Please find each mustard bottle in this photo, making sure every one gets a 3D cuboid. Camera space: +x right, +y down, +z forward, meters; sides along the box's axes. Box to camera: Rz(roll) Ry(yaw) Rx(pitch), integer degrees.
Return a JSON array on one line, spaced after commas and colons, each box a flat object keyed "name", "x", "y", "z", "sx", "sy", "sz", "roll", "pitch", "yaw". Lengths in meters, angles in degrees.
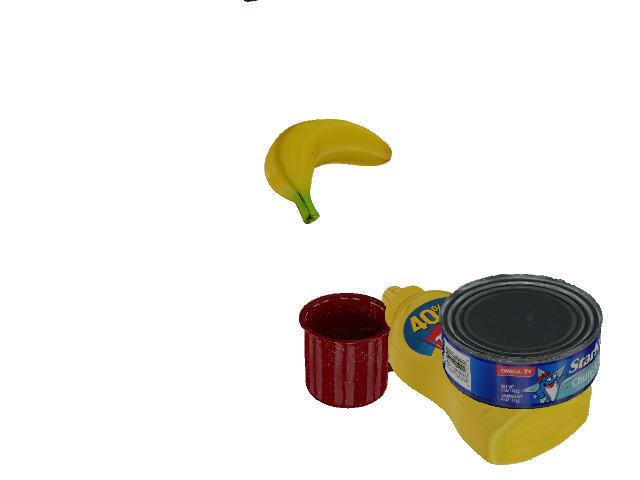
[{"name": "mustard bottle", "x": 0.107, "y": 0.088, "z": 0.813, "sx": 0.096, "sy": 0.058, "sz": 0.192, "roll": -20, "pitch": 36, "yaw": -25}]

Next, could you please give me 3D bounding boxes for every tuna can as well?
[{"name": "tuna can", "x": 0.107, "y": 0.053, "z": 0.575, "sx": 0.086, "sy": 0.034, "sz": 0.086, "roll": -5, "pitch": 28, "yaw": 2}]

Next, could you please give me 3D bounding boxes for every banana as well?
[{"name": "banana", "x": 0.002, "y": -0.065, "z": 0.849, "sx": 0.037, "sy": 0.069, "sz": 0.197, "roll": -33, "pitch": 4, "yaw": 29}]

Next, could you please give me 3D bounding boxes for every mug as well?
[{"name": "mug", "x": 0.037, "y": 0.107, "z": 1.041, "sx": 0.117, "sy": 0.081, "sz": 0.093, "roll": -8, "pitch": 28, "yaw": -14}]
